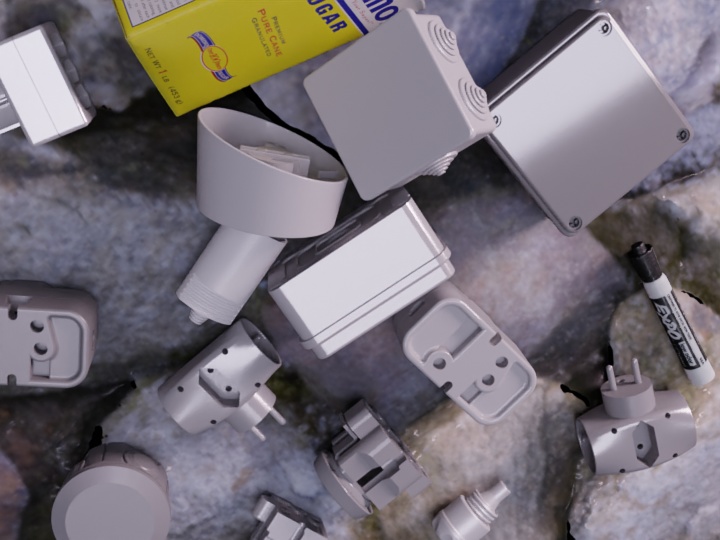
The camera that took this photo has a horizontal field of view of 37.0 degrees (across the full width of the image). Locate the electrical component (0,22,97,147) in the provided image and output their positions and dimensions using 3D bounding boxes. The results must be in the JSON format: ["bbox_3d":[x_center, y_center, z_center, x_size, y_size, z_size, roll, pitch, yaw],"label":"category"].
[{"bbox_3d":[-0.216,-0.110,0.674,0.077,0.047,0.065,-22,108,0],"label":"electrical component"}]

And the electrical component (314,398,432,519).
[{"bbox_3d":[0.004,0.140,0.768,0.057,0.058,0.078,-39,107,2],"label":"electrical component"}]

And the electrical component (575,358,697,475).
[{"bbox_3d":[0.198,0.103,0.786,0.077,0.043,0.079,-16,107,-2],"label":"electrical component"}]

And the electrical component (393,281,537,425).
[{"bbox_3d":[0.071,0.055,0.749,0.054,0.059,0.095,-45,106,7],"label":"electrical component"}]

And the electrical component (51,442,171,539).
[{"bbox_3d":[-0.173,0.165,0.758,0.080,0.051,0.080,-2,106,-6],"label":"electrical component"}]

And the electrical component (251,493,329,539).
[{"bbox_3d":[-0.058,0.203,0.786,0.066,0.048,0.055,31,93,-14],"label":"electrical component"}]

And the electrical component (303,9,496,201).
[{"bbox_3d":[0.026,-0.104,0.676,0.100,0.048,0.099,-29,86,31],"label":"electrical component"}]

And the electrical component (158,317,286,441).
[{"bbox_3d":[-0.086,0.086,0.749,0.077,0.043,0.079,-40,107,6],"label":"electrical component"}]

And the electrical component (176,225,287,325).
[{"bbox_3d":[-0.089,0.002,0.724,0.043,0.043,0.081,33,101,-14],"label":"electrical component"}]

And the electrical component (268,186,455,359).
[{"bbox_3d":[0.000,0.000,0.716,0.113,0.078,0.057,-33,104,4],"label":"electrical component"}]

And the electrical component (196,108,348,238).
[{"bbox_3d":[-0.057,-0.061,0.682,0.099,0.099,0.064,7,112,-9],"label":"electrical component"}]

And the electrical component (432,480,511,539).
[{"bbox_3d":[0.086,0.181,0.801,0.061,0.035,0.035,-41,106,4],"label":"electrical component"}]

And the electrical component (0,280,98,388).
[{"bbox_3d":[-0.224,0.041,0.711,0.095,0.059,0.053,4,106,-8],"label":"electrical component"}]

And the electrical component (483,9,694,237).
[{"bbox_3d":[0.144,-0.098,0.714,0.109,0.056,0.108,-40,107,6],"label":"electrical component"}]
